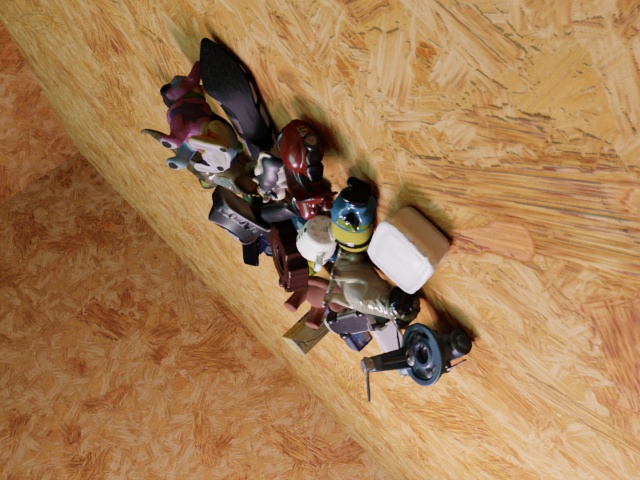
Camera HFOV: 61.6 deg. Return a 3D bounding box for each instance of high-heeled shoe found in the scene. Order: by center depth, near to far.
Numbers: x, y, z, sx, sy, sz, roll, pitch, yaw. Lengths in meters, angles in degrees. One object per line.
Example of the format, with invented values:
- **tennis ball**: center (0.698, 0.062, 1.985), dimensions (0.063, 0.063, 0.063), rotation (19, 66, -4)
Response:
- **high-heeled shoe**: center (-0.153, -0.268, 1.052), dimensions (0.145, 0.086, 0.248), rotation (-46, -67, -80)

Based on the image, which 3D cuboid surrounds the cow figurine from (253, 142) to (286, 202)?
- **cow figurine**: center (-0.091, -0.125, 1.055), dimensions (0.068, 0.098, 0.167), rotation (58, 149, 18)

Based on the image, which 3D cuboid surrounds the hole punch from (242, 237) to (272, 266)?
- **hole punch**: center (-0.174, 0.012, 1.581), dimensions (0.142, 0.092, 0.115), rotation (11, 109, 64)

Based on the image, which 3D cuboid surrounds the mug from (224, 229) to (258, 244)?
- **mug**: center (-0.200, -0.048, 1.345), dimensions (0.107, 0.080, 0.109), rotation (31, -165, 29)

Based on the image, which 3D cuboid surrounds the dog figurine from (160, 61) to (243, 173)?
- **dog figurine**: center (-0.243, -0.257, 1.103), dimensions (0.192, 0.219, 0.108), rotation (5, 154, 4)

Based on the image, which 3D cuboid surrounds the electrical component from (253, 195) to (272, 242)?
- **electrical component**: center (-0.128, -0.043, 1.395), dimensions (0.134, 0.058, 0.114), rotation (34, 158, 37)

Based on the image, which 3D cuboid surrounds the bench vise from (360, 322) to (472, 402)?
- **bench vise**: center (0.172, 0.233, 1.062), dimensions (0.224, 0.240, 0.129), rotation (-27, 69, 58)

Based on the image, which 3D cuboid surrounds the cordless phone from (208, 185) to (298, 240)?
- **cordless phone**: center (-0.143, -0.068, 1.171), dimensions (0.184, 0.089, 0.146), rotation (-8, 148, 46)

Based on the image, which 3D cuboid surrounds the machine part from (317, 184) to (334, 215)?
- **machine part**: center (-0.012, -0.084, 1.104), dimensions (0.084, 0.039, 0.138), rotation (38, 157, 13)

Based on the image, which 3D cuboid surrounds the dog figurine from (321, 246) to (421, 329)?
- **dog figurine**: center (0.115, 0.094, 1.118), dimensions (0.191, 0.172, 0.121), rotation (16, 131, 3)

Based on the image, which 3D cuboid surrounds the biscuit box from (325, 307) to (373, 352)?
- **biscuit box**: center (0.062, 0.213, 1.470), dimensions (0.202, 0.059, 0.063), rotation (56, 158, -19)

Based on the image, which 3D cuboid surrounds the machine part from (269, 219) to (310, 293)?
- **machine part**: center (-0.076, 0.036, 1.271), dimensions (0.179, 0.056, 0.179), rotation (168, 90, -75)

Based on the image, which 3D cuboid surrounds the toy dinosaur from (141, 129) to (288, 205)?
- **toy dinosaur**: center (-0.259, -0.179, 1.292), dimensions (0.472, 0.105, 0.198), rotation (34, 160, 9)

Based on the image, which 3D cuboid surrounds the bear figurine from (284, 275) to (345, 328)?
- **bear figurine**: center (0.024, 0.145, 1.303), dimensions (0.120, 0.132, 0.196), rotation (43, 159, -27)

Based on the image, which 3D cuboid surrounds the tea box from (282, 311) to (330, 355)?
- **tea box**: center (-0.018, 0.245, 1.537), dimensions (0.068, 0.169, 0.098), rotation (50, 159, -9)

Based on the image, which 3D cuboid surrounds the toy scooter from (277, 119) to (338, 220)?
- **toy scooter**: center (-0.018, -0.114, 0.934), dimensions (0.135, 0.075, 0.183), rotation (-143, 41, -60)

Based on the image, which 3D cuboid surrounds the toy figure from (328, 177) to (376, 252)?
- **toy figure**: center (0.061, -0.038, 0.974), dimensions (0.089, 0.082, 0.180), rotation (44, 157, 14)

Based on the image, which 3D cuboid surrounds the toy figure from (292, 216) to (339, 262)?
- **toy figure**: center (-0.002, -0.004, 1.205), dimensions (0.154, 0.058, 0.064), rotation (51, 180, -12)

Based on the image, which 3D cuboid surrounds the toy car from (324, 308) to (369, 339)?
- **toy car**: center (0.089, 0.199, 1.344), dimensions (0.073, 0.056, 0.202), rotation (48, 140, -16)

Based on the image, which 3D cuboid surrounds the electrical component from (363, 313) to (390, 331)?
- **electrical component**: center (0.129, 0.149, 1.173), dimensions (0.078, 0.045, 0.102), rotation (30, 114, 29)
